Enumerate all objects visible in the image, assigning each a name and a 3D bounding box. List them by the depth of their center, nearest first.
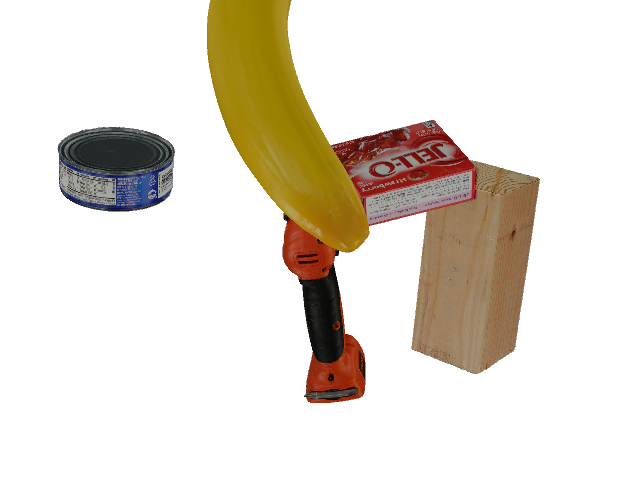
[{"bbox_3d":[-0.017,-0.083,0.487,0.069,0.198,0.037,-1,-31,-2],"label":"banana"},{"bbox_3d":[0.058,-0.050,0.764,0.089,0.030,0.073,-15,38,-12],"label":"gelatin box"},{"bbox_3d":[-0.153,-0.054,0.799,0.086,0.034,0.086,5,27,-3],"label":"tuna can"},{"bbox_3d":[0.003,0.045,1.016,0.057,0.187,0.184,-7,20,8],"label":"power drill"},{"bbox_3d":[0.169,0.028,1.173,0.090,0.206,0.090,19,25,34],"label":"wood block"}]
